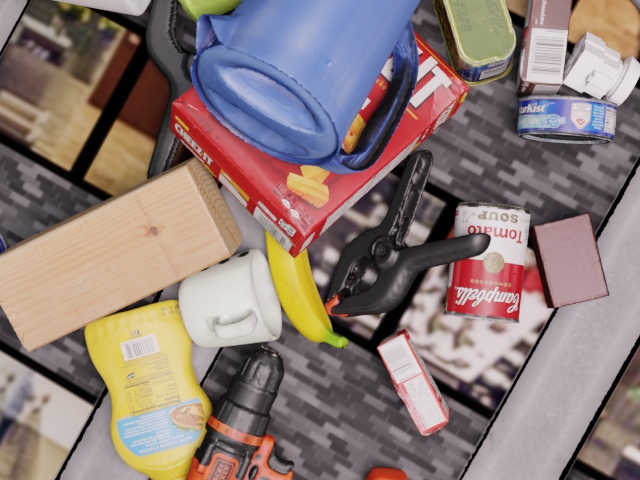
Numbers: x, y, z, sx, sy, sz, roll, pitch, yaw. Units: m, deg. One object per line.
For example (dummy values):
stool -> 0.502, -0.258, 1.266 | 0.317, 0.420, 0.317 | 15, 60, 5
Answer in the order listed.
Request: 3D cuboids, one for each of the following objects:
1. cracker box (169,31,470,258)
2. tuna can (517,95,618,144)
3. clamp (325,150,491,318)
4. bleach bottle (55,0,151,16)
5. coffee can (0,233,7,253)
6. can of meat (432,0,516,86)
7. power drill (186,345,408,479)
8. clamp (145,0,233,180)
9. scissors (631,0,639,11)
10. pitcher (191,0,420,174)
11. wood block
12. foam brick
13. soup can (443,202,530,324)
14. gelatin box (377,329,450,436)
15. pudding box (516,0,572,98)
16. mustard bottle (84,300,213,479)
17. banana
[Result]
cracker box -> 0.000, -0.116, 0.941 | 0.213, 0.072, 0.164 | -42, 85, -18
tuna can -> 0.217, -0.106, 0.943 | 0.086, 0.086, 0.034 | 5, 91, 6
clamp -> 0.066, 0.002, 0.963 | 0.172, 0.039, 0.120 | -36, 50, 24
bleach bottle -> -0.272, -0.282, 1.007 | 0.251, 0.068, 0.102 | 14, 71, 16
coffee can -> -0.359, 0.022, 0.974 | 0.103, 0.140, 0.103 | 0, 88, 6
can of meat -> 0.139, -0.196, 0.955 | 0.057, 0.084, 0.102 | -17, 87, 5
power drill -> -0.020, 0.207, 0.953 | 0.187, 0.057, 0.184 | 24, 91, -7
clamp -> -0.116, -0.155, 1.000 | 0.164, 0.036, 0.210 | -23, 93, 5
scissors -> 0.285, -0.206, 0.966 | 0.202, 0.016, 0.096 | 37, 76, 7
pitcher -> 0.018, -0.182, 0.869 | 0.145, 0.149, 0.242 | 25, 66, 16
wood block -> -0.185, 0.011, 0.968 | 0.206, 0.090, 0.091 | -25, 99, 8
foam brick -> 0.222, 0.019, 0.955 | 0.051, 0.053, 0.078 | -13, 87, 5
soup can -> 0.150, 0.021, 0.955 | 0.068, 0.068, 0.102 | 7, 88, 6
gelatin box -> 0.084, 0.126, 0.956 | 0.030, 0.073, 0.089 | -27, 86, 5
pudding box -> 0.200, -0.186, 0.945 | 0.039, 0.090, 0.113 | 9, 90, 8
mustard bottle -> -0.148, 0.157, 0.988 | 0.096, 0.058, 0.191 | -15, 86, -5
banana -> -0.019, 0.011, 0.978 | 0.070, 0.037, 0.198 | -23, 76, 35
